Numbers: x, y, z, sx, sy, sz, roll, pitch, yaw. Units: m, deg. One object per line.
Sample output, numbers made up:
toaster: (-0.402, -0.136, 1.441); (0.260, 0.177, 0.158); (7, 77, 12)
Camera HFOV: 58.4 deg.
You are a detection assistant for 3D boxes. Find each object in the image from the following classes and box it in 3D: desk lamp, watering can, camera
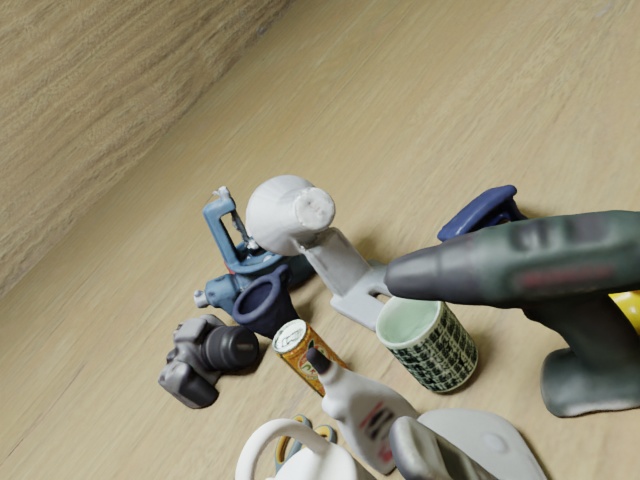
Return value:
desk lamp: (0.007, 0.003, 0.816); (0.118, 0.214, 0.202); (-48, 28, -13)
watering can: (0.006, 0.231, 0.505); (0.172, 0.194, 0.101); (-26, 31, 25)
camera: (-0.174, 0.180, 0.905); (0.136, 0.101, 0.143); (-12, 39, 42)

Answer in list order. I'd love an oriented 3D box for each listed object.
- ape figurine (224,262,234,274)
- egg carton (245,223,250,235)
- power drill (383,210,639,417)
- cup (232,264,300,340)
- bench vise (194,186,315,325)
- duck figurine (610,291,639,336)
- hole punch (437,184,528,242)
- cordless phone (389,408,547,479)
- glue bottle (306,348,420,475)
ape figurine: (-0.139, 0.056, 1.053); (0.077, 0.092, 0.076); (-15, 37, 39)
egg carton: (-0.098, -0.043, 1.171); (0.107, 0.069, 0.150); (-34, 28, 12)
power drill: (0.198, 0.064, 0.496); (0.229, 0.209, 0.075); (-22, 33, 31)
cup: (-0.065, 0.105, 0.885); (0.091, 0.095, 0.118); (4, 51, 53)
bench vise: (-0.135, 0.032, 0.945); (0.207, 0.220, 0.121); (-46, 28, -10)
duck figurine: (0.298, 0.038, 0.543); (0.104, 0.086, 0.077); (-24, 32, 29)
hole punch: (0.204, -0.022, 0.741); (0.108, 0.091, 0.101); (-41, 28, 0)
cordless phone: (0.111, 0.175, 0.465); (0.094, 0.185, 0.147); (-36, 28, 9)
glue bottle: (0.038, 0.166, 0.584); (0.078, 0.173, 0.037); (-49, 29, -16)
